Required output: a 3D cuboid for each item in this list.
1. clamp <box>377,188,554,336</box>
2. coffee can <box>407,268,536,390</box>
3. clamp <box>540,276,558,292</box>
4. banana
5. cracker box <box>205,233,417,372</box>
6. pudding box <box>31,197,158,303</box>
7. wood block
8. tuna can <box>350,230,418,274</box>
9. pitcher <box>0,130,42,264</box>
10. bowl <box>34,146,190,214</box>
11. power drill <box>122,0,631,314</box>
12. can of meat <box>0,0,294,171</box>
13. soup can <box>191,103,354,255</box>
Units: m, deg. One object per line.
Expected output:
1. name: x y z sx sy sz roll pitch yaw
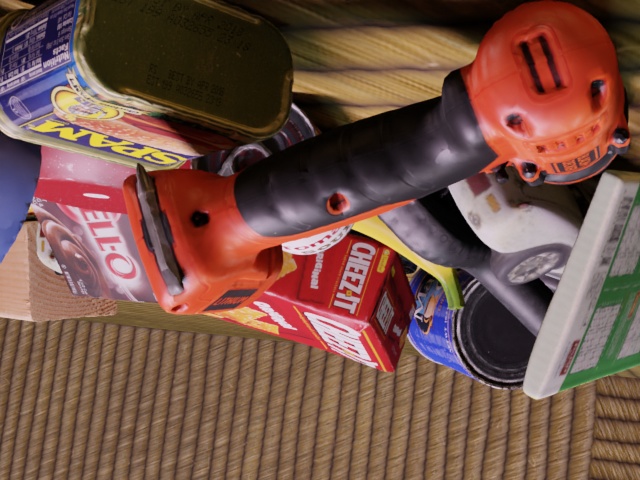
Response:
1. clamp: 0.078 -0.016 0.614 0.039 0.120 0.171 -42 125 18
2. coffee can: 0.138 0.067 0.916 0.102 0.103 0.140 9 180 -12
3. clamp: 0.131 0.012 0.730 0.164 0.036 0.210 15 -176 -38
4. banana: 0.004 -0.016 0.672 0.198 0.070 0.037 18 -171 22
5. cracker box: -0.040 0.032 0.848 0.214 0.072 0.164 16 165 16
6. pudding box: -0.147 -0.010 0.742 0.090 0.039 0.113 4 131 25
7. wood block: -0.288 0.026 1.041 0.090 0.091 0.207 -3 -178 -40
8. tuna can: 0.041 0.006 0.895 0.086 0.034 0.086 7 172 1
9. pitcher: -0.251 -0.051 0.429 0.145 0.149 0.242 13 174 42
10. bowl: -0.122 -0.050 0.599 0.162 0.055 0.162 7 171 1
11. power drill: 0.031 -0.027 0.427 0.188 0.057 0.184 -22 170 13
12. can of meat: -0.073 -0.068 0.439 0.101 0.057 0.084 13 167 -37
13. soup can: -0.021 -0.032 0.580 0.068 0.068 0.102 5 171 16
